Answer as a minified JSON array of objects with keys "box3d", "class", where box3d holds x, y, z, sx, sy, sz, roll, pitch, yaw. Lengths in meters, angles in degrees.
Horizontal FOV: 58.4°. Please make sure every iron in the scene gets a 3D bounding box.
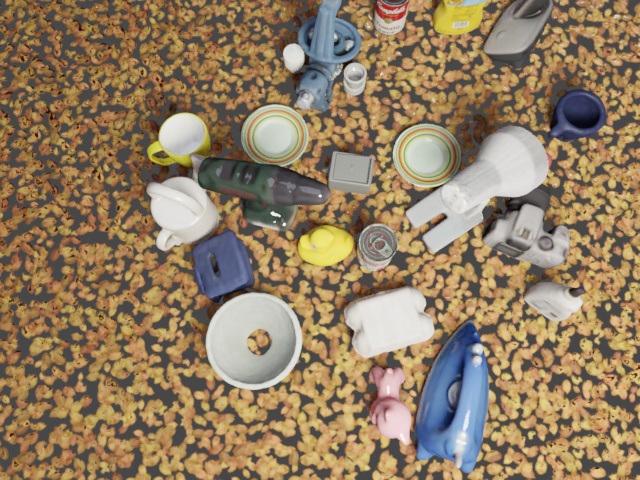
[{"box3d":[0.241,0.255,0.963,0.118,0.141,0.258,14,78,4],"class":"iron"}]

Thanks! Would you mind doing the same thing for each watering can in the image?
[{"box3d":[-0.244,-0.068,1.012,0.101,0.194,0.173,2,77,1],"class":"watering can"}]

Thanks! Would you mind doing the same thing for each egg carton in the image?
[{"box3d":[0.123,0.144,1.025,0.150,0.069,0.107,-17,78,-3],"class":"egg carton"}]

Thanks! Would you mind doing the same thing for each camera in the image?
[{"box3d":[0.391,-0.035,1.048,0.143,0.101,0.137,22,78,5],"class":"camera"}]

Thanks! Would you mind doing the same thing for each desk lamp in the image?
[{"box3d":[0.271,-0.086,1.003,0.203,0.213,0.118,-34,79,-7],"class":"desk lamp"}]

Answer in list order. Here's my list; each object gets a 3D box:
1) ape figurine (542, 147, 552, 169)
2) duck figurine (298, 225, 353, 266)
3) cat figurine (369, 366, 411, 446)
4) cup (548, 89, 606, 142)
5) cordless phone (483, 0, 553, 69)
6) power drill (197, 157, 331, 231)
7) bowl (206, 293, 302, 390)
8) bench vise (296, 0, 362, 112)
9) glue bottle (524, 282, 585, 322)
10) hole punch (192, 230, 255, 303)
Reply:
[{"box3d":[0.399,-0.148,1.078,0.077,0.092,0.076,21,78,5],"class":"ape figurine"},{"box3d":[0.010,0.004,1.050,0.104,0.086,0.077,-5,77,-1],"class":"duck figurine"},{"box3d":[0.119,0.278,0.970,0.067,0.118,0.128,-1,77,0],"class":"cat figurine"},{"box3d":[0.471,-0.218,1.092,0.118,0.095,0.091,-37,79,-7],"class":"cup"},{"box3d":[0.396,-0.431,1.095,0.094,0.185,0.148,28,79,7],"class":"cordless phone"},{"box3d":[-0.092,-0.081,1.007,0.229,0.208,0.076,13,78,4],"class":"power drill"},{"box3d":[-0.113,0.180,1.016,0.167,0.075,0.167,0,77,0],"class":"bowl"},{"box3d":[0.016,-0.349,1.061,0.121,0.220,0.207,3,77,1],"class":"bench vise"},{"box3d":[0.412,0.100,0.980,0.078,0.173,0.037,39,80,9],"class":"glue bottle"},{"box3d":[-0.178,0.049,1.038,0.101,0.091,0.108,-19,78,-4],"class":"hole punch"}]
